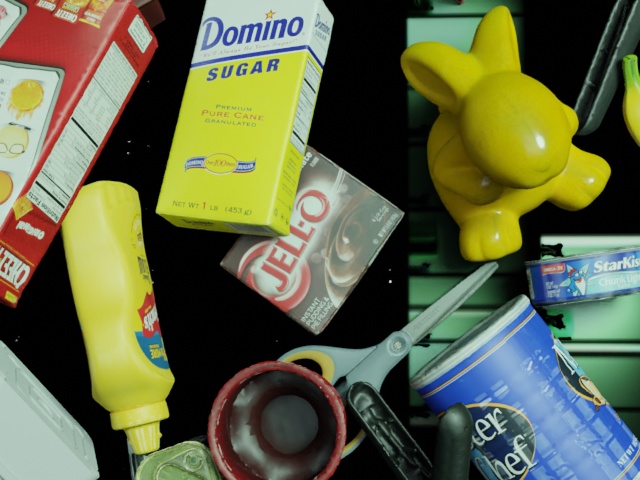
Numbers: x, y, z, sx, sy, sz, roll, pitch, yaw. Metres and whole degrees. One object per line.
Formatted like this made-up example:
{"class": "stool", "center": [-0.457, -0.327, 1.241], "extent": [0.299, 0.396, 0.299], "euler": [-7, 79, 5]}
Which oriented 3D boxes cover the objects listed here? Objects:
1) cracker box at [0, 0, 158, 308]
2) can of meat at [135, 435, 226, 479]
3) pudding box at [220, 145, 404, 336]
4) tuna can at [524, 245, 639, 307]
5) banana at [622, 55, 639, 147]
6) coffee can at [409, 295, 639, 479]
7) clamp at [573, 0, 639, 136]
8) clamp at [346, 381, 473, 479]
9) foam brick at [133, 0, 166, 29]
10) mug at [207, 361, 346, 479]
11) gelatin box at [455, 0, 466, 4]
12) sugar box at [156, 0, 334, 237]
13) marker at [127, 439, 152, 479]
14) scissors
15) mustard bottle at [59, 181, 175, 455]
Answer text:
{"class": "cracker box", "center": [-0.231, -0.082, 0.723], "extent": [0.164, 0.072, 0.213], "euler": [21, 76, 19]}
{"class": "can of meat", "center": [-0.084, 0.191, 0.757], "extent": [0.057, 0.084, 0.102], "euler": [-21, 85, 1]}
{"class": "pudding box", "center": [-0.005, 0.001, 0.792], "extent": [0.090, 0.039, 0.113], "euler": [36, 87, 6]}
{"class": "tuna can", "center": [0.190, 0.026, 0.758], "extent": [0.086, 0.086, 0.034], "euler": [-8, 86, 2]}
{"class": "banana", "center": [0.301, -0.070, 0.777], "extent": [0.197, 0.037, 0.070], "euler": [19, 119, -2]}
{"class": "coffee can", "center": [0.145, 0.124, 0.743], "extent": [0.103, 0.103, 0.140], "euler": [-38, 85, -1]}
{"class": "clamp", "center": [0.233, -0.185, 0.784], "extent": [0.209, 0.036, 0.164], "euler": [-29, 113, -13]}
{"class": "clamp", "center": [0.076, 0.174, 0.753], "extent": [0.039, 0.120, 0.171], "euler": [-25, 114, -25]}
{"class": "foam brick", "center": [-0.165, -0.176, 0.810], "extent": [0.078, 0.051, 0.053], "euler": [-32, 84, -1]}
{"class": "mug", "center": [-0.023, 0.142, 0.744], "extent": [0.093, 0.081, 0.117], "euler": [-7, 84, 6]}
{"class": "gelatin box", "center": [0.088, -0.224, 0.790], "extent": [0.030, 0.073, 0.089], "euler": [-40, 85, -2]}
{"class": "sugar box", "center": [-0.054, -0.093, 0.779], "extent": [0.093, 0.048, 0.176], "euler": [6, 79, 20]}
{"class": "marker", "center": [-0.131, 0.176, 0.794], "extent": [0.020, 0.020, 0.121], "euler": [-9, 85, 2]}
{"class": "scissors", "center": [0.038, 0.073, 0.796], "extent": [0.096, 0.016, 0.202], "euler": [35, 87, 5]}
{"class": "mustard bottle", "center": [-0.143, 0.058, 0.765], "extent": [0.058, 0.096, 0.191], "euler": [-12, 84, 0]}
